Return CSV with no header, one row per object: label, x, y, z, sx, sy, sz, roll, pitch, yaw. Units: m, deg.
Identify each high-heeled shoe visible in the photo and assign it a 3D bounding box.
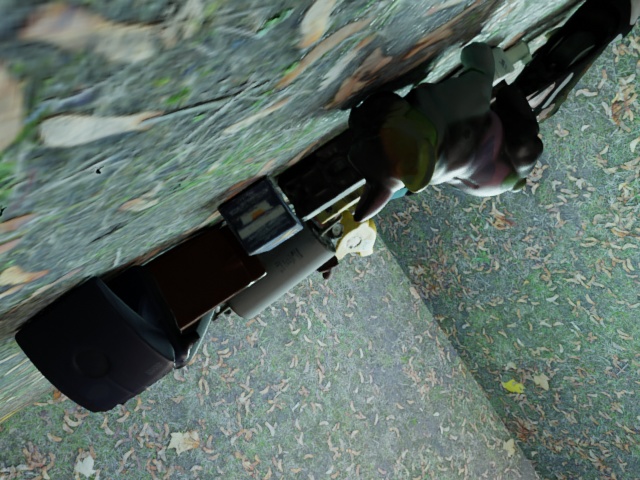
high-heeled shoe,0.374,-0.298,0.790,0.145,0.086,0.248,-14,141,-42

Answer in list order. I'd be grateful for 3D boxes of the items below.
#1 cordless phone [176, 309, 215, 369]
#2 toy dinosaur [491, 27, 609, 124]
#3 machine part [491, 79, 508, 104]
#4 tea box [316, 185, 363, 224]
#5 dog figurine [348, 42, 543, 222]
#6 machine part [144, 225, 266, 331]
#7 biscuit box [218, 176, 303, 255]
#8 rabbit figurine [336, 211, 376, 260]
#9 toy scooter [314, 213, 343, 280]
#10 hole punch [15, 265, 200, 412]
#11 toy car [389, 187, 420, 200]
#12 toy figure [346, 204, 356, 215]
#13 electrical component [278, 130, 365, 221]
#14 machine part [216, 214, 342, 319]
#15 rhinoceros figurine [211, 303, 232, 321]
cordless phone,-0.244,0.141,0.863,0.184,0.088,0.146,-39,-152,54
toy dinosaur,0.372,-0.245,0.976,0.404,0.131,0.192,-47,-161,56
machine part,0.240,-0.228,0.928,0.179,0.056,0.179,-32,-179,0
tea box,0.040,-0.087,0.809,0.098,0.068,0.169,-33,-179,-16
dog figurine,0.119,-0.080,0.521,0.108,0.191,0.219,-24,-157,48
machine part,-0.181,0.069,0.667,0.201,0.087,0.201,-32,179,-25
biscuit box,-0.062,-0.024,0.631,0.063,0.059,0.202,-34,-179,0
rabbit figurine,0.050,-0.061,1.215,0.122,0.173,0.162,-10,136,-11
toy scooter,-0.002,-0.003,1.002,0.075,0.135,0.183,-20,158,-31
hole punch,-0.201,0.096,0.505,0.142,0.116,0.092,-34,172,12
toy car,0.132,-0.134,1.118,0.162,0.109,0.103,-24,-164,-15
toy figure,0.099,-0.122,0.986,0.180,0.089,0.082,-43,164,23
electrical component,0.019,-0.079,0.635,0.134,0.058,0.115,-34,-178,-1
machine part,-0.063,0.040,0.796,0.243,0.079,0.079,-37,179,13
rhinoceros figurine,-0.204,0.097,0.979,0.073,0.112,0.190,-31,-173,-32
